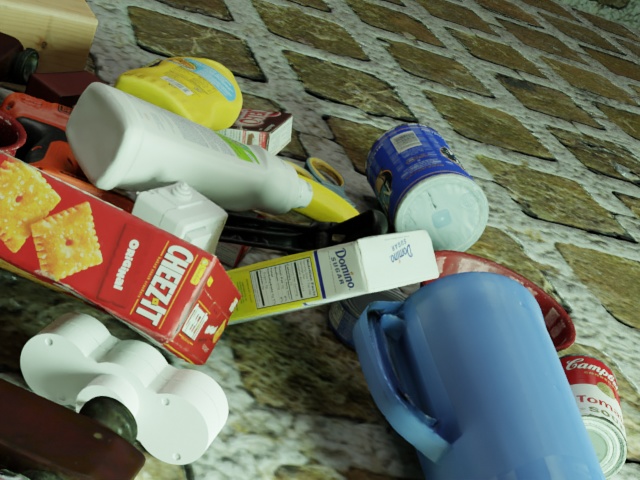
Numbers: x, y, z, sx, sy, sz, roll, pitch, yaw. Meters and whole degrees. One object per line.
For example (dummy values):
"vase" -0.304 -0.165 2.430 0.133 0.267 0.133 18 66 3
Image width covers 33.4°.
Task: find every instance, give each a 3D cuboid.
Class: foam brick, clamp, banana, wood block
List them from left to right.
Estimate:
"wood block" -0.359 -0.233 1.149 0.205 0.091 0.090 7 29 -33
"foam brick" -0.257 -0.138 1.089 0.051 0.053 0.078 35 28 25
"banana" -0.042 -0.049 1.115 0.197 0.037 0.069 17 35 -12
"clamp" -0.006 0.001 0.962 0.165 0.036 0.210 2 -9 13

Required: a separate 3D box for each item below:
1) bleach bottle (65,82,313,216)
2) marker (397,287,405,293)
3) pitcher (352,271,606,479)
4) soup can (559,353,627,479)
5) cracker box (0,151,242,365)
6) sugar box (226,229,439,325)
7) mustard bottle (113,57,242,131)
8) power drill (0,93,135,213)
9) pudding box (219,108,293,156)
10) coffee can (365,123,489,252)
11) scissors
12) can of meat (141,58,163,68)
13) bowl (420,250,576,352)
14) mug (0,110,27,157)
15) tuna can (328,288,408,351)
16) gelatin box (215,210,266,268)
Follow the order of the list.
"bleach bottle" -0.100 -0.065 0.963 0.250 0.068 0.103 16 25 -43
"marker" 0.061 0.039 1.041 0.020 0.020 0.121 7 28 -31
"pitcher" 0.118 0.136 0.764 0.149 0.145 0.243 -16 32 3
"soup can" 0.218 0.149 0.893 0.068 0.069 0.102 23 25 0
"cracker box" -0.171 0.009 0.757 0.214 0.072 0.164 26 -9 7
"sugar box" -0.005 0.030 0.842 0.093 0.177 0.048 -9 83 -50
"mustard bottle" -0.132 -0.147 1.090 0.096 0.058 0.191 32 25 6
"power drill" -0.207 -0.060 0.971 0.184 0.057 0.188 17 23 -19
"pudding box" -0.085 -0.119 1.182 0.090 0.039 0.113 6 20 10
"coffee can" 0.115 -0.055 1.181 0.102 0.103 0.140 14 25 -20
"scissors" 0.009 -0.042 1.168 0.096 0.016 0.202 9 27 -24
"can of meat" -0.166 -0.162 1.213 0.084 0.057 0.102 24 25 6
"bowl" 0.155 0.075 1.003 0.162 0.055 0.162 19 24 -9
"mug" -0.291 -0.065 0.870 0.093 0.082 0.117 22 24 -2
"tuna can" 0.051 0.071 0.947 0.086 0.034 0.086 19 24 -9
"gelatin box" -0.103 -0.016 0.998 0.089 0.030 0.073 25 25 3
